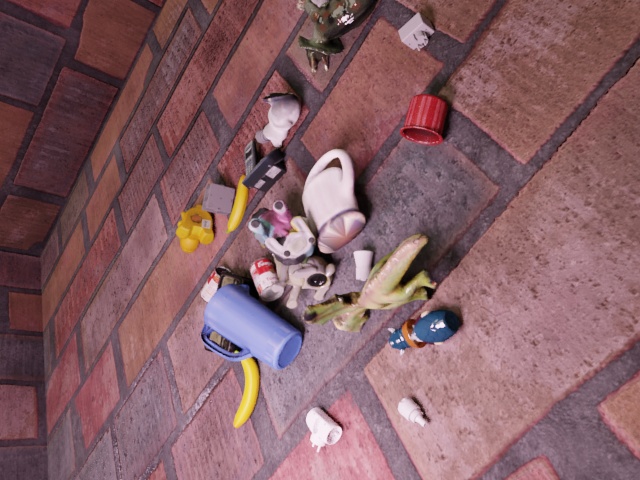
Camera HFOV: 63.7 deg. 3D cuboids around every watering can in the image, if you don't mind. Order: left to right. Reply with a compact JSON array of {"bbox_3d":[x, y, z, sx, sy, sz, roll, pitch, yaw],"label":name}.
[{"bbox_3d":[0.004,-0.064,1.280,0.340,0.104,0.229,-54,44,43],"label":"watering can"}]

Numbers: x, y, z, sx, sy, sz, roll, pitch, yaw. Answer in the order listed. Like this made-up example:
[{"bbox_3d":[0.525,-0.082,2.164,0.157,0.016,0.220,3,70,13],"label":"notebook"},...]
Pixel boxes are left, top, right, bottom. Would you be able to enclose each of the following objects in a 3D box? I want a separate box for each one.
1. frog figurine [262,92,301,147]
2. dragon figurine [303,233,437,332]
[{"bbox_3d":[-0.110,-0.350,1.520,0.140,0.123,0.156,-116,17,-65],"label":"frog figurine"},{"bbox_3d":[0.081,0.105,0.979,0.243,0.403,0.124,-28,67,-5],"label":"dragon figurine"}]
